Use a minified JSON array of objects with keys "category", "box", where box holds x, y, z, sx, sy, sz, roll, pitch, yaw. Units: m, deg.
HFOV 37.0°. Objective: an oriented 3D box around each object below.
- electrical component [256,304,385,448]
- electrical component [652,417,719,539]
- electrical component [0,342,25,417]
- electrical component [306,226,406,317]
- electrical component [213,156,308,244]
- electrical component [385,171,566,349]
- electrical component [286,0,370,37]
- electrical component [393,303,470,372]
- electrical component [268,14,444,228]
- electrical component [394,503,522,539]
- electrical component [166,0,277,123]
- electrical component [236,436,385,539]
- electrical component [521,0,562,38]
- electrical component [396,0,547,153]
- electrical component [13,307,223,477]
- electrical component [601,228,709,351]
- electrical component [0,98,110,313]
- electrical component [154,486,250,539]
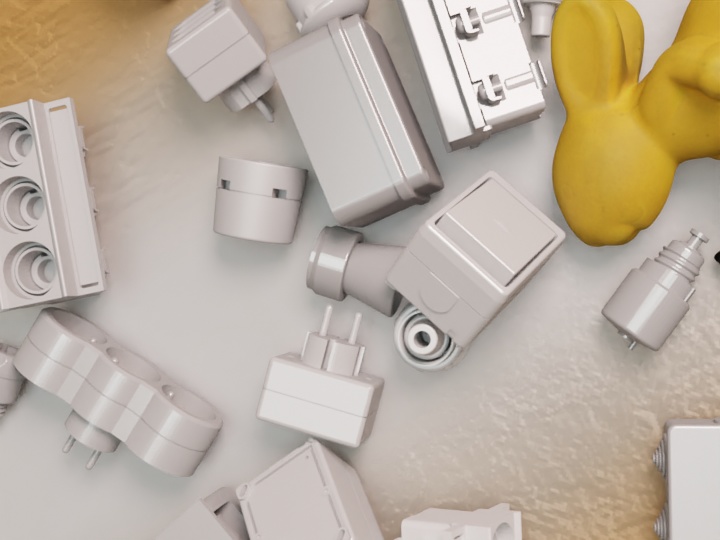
[{"category":"electrical component","box":[-0.019,0.060,0.659,0.066,0.047,0.076,15,92,10]},{"category":"electrical component","box":[0.220,0.129,0.616,0.100,0.048,0.099,-1,90,10]},{"category":"electrical component","box":[-0.242,0.080,0.705,0.035,0.035,0.061,23,96,9]},{"category":"electrical component","box":[0.000,0.000,0.657,0.055,0.045,0.045,17,93,10]},{"category":"electrical component","box":[-0.063,-0.043,0.664,0.055,0.055,0.047,10,96,10]},{"category":"electrical component","box":[0.072,-0.013,0.621,0.062,0.096,0.061,42,134,9]},{"category":"electrical component","box":[-0.027,-0.174,0.662,0.048,0.048,0.062,-33,78,9]},{"category":"electrical component","box":[0.041,0.039,0.641,0.048,0.062,0.048,0,90,10]},{"category":"electrical component","box":[0.000,-0.087,0.640,0.057,0.078,0.113,-23,86,12]},{"category":"electrical component","box":[0.060,0.205,0.636,0.063,0.079,0.121,-2,90,32]},{"category":"electrical component","box":[-0.077,-0.124,0.664,0.047,0.065,0.076,-34,113,8]},{"category":"electrical component","box":[-0.023,0.160,0.636,0.062,0.061,0.096,-36,42,9]},{"category":"electrical component","box":[0.110,-0.170,0.642,0.035,0.035,0.061,4,93,10]},{"category":"electrical component","box":[0.062,-0.138,0.629,0.063,0.079,0.121,-18,87,3]},{"category":"electrical component","box":[-0.162,0.090,0.682,0.138,0.052,0.073,33,96,9]},{"category":"electrical component","box":[0.175,0.011,0.628,0.040,0.040,0.078,36,96,8]},{"category":"electrical component","box":[-0.203,-0.039,0.682,0.079,0.063,0.121,-11,87,10]},{"category":"electrical component","box":[-0.124,0.236,0.671,0.186,0.060,0.105,-42,83,8]}]
